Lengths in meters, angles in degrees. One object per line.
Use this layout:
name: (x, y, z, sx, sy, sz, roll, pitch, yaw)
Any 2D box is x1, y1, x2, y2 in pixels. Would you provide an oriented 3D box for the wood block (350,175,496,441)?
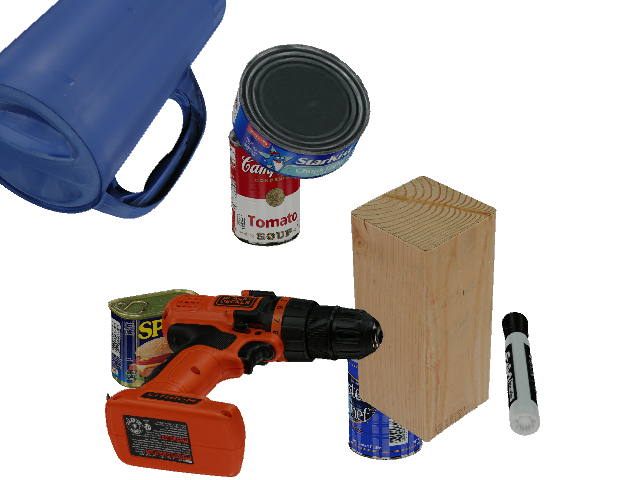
wood block: (0.092, 0.061, 0.945, 0.090, 0.206, 0.091, -28, 40, -32)

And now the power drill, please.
power drill: (-0.061, 0.100, 0.802, 0.185, 0.057, 0.187, 1, 24, 20)

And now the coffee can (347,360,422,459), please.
coffee can: (0.088, 0.213, 1.456, 0.103, 0.140, 0.103, -2, 14, 0)

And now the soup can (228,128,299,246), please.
soup can: (-0.053, -0.054, 1.021, 0.068, 0.102, 0.068, 0, 26, 0)

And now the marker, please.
marker: (0.135, 0.086, 0.725, 0.020, 0.020, 0.121, 0, 30, 7)

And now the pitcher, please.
pitcher: (-0.169, -0.141, 0.880, 0.145, 0.242, 0.149, 11, -40, 25)

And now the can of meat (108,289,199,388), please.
can of meat: (-0.175, 0.105, 1.145, 0.101, 0.084, 0.058, -8, 19, -35)

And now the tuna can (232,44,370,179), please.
tuna can: (-0.013, -0.083, 0.688, 0.086, 0.086, 0.034, 0, -29, -17)
